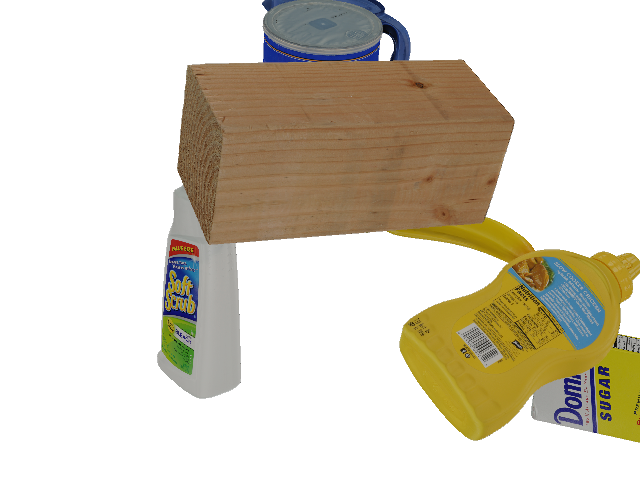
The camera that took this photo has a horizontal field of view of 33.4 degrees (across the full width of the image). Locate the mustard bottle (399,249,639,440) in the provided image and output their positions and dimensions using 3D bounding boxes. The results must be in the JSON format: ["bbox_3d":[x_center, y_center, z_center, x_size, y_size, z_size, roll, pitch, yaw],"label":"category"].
[{"bbox_3d":[0.159,0.059,0.779,0.191,0.096,0.058,-28,-29,-19],"label":"mustard bottle"}]

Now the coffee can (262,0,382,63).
[{"bbox_3d":[-0.002,-0.129,0.948,0.103,0.140,0.103,3,35,-2],"label":"coffee can"}]

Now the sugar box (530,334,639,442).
[{"bbox_3d":[0.291,0.139,0.996,0.176,0.093,0.048,9,22,11],"label":"sugar box"}]

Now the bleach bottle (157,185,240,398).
[{"bbox_3d":[-0.126,0.034,1.101,0.067,0.251,0.103,-17,33,-34],"label":"bleach bottle"}]

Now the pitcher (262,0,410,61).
[{"bbox_3d":[0.007,-0.177,1.299,0.144,0.243,0.149,-5,28,-25],"label":"pitcher"}]

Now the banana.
[{"bbox_3d":[0.148,-0.006,1.155,0.198,0.037,0.069,10,38,28],"label":"banana"}]

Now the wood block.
[{"bbox_3d":[0.015,-0.065,0.736,0.205,0.090,0.091,-5,39,-21],"label":"wood block"}]
